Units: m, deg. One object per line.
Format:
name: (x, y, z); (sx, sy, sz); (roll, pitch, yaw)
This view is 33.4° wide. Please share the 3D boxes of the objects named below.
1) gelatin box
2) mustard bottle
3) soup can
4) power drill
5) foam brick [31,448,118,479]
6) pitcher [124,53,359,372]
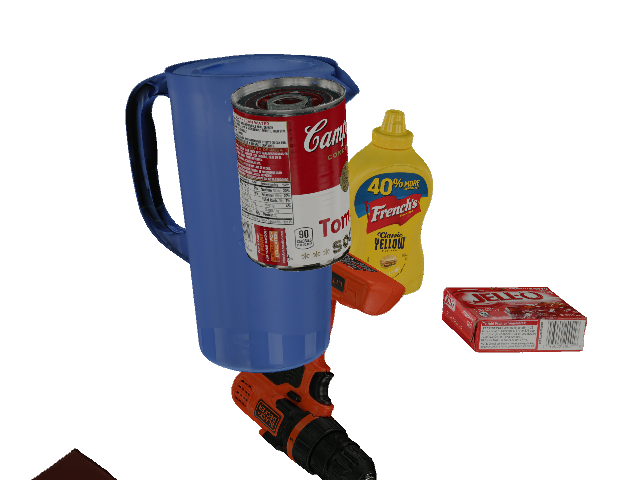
gelatin box: (0.145, 0.058, 0.809); (0.089, 0.030, 0.073); (1, 15, -12)
mustard bottle: (0.065, -0.038, 1.082); (0.096, 0.192, 0.058); (-2, 22, -17)
soup can: (-0.017, -0.040, 0.645); (0.068, 0.102, 0.068); (-3, 24, 1)
power drill: (0.007, 0.110, 0.950); (0.057, 0.188, 0.185); (9, 17, -47)
foam brick: (-0.097, 0.139, 0.457); (0.078, 0.051, 0.052); (26, 45, 33)
pitcher: (-0.060, -0.025, 0.847); (0.144, 0.243, 0.149); (-11, 19, -29)
